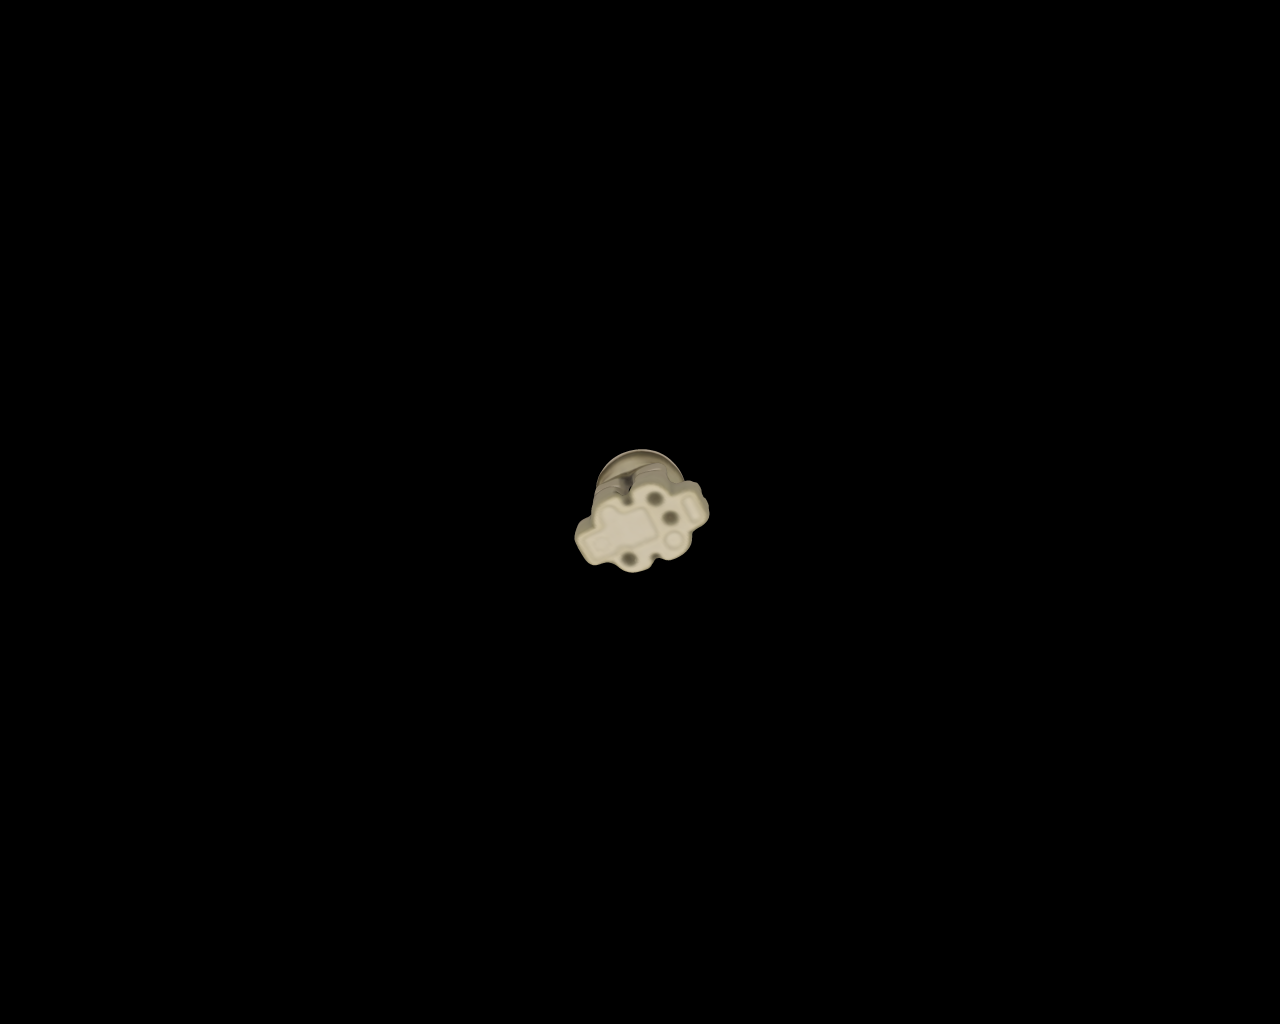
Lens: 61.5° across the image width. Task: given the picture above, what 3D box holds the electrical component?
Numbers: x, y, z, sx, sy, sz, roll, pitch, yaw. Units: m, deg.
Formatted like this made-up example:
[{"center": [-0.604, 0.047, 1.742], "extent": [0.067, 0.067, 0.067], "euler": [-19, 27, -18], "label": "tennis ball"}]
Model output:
[{"center": [0.001, -0.003, 0.650], "extent": [0.078, 0.058, 0.057], "euler": [-22, 25, 10], "label": "electrical component"}]
